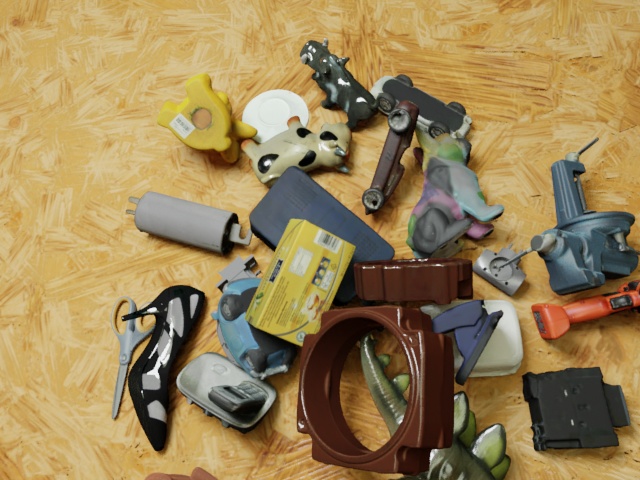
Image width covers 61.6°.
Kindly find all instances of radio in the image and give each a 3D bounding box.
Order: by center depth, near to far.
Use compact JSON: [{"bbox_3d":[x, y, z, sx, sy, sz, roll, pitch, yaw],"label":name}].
[{"bbox_3d":[-0.002,-0.003,0.898,0.230,0.073,0.131,40,78,6],"label":"radio"}]

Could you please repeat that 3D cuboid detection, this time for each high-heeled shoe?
[{"bbox_3d":[-0.237,0.201,0.882,0.145,0.086,0.248,-10,85,-33],"label":"high-heeled shoe"}]

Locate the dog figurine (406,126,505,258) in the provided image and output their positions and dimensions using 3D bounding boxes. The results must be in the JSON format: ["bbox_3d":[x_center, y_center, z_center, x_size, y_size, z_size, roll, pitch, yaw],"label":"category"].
[{"bbox_3d":[0.199,-0.087,0.920,0.191,0.108,0.219,-28,64,-3],"label":"dog figurine"}]

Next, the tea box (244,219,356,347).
[{"bbox_3d":[-0.029,0.064,0.798,0.098,0.068,0.169,29,84,-21],"label":"tea box"}]

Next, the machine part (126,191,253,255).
[{"bbox_3d":[-0.235,-0.031,0.952,0.243,0.079,0.079,15,71,10],"label":"machine part"}]

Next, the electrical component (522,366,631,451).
[{"bbox_3d":[0.378,0.248,0.793,0.134,0.058,0.115,-7,70,3],"label":"electrical component"}]

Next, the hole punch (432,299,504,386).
[{"bbox_3d":[0.193,0.130,0.756,0.092,0.142,0.115,33,87,21],"label":"hole punch"}]

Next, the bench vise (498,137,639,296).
[{"bbox_3d":[0.402,-0.032,0.847,0.224,0.129,0.240,5,70,-18],"label":"bench vise"}]

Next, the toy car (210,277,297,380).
[{"bbox_3d":[-0.112,0.147,0.859,0.109,0.103,0.161,-8,70,-45],"label":"toy car"}]

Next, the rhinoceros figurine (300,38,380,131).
[{"bbox_3d":[0.033,-0.294,1.013,0.073,0.112,0.190,-38,78,-7],"label":"rhinoceros figurine"}]

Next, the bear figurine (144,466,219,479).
[{"bbox_3d":[-0.142,0.395,0.749,0.196,0.131,0.120,8,76,15],"label":"bear figurine"}]

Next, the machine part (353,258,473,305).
[{"bbox_3d":[0.133,0.057,0.780,0.179,0.179,0.056,-2,91,5],"label":"machine part"}]

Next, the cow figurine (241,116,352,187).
[{"bbox_3d":[-0.030,-0.159,0.980,0.195,0.085,0.127,-27,62,-8],"label":"cow figurine"}]

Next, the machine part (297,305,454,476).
[{"bbox_3d":[0.066,0.188,0.694,0.201,0.087,0.201,-10,69,40],"label":"machine part"}]

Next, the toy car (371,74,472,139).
[{"bbox_3d":[0.188,-0.245,1.009,0.202,0.056,0.073,33,68,16],"label":"toy car"}]

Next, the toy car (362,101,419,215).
[{"bbox_3d":[0.122,-0.135,0.911,0.053,0.089,0.202,19,107,8],"label":"toy car"}]

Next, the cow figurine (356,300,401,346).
[{"bbox_3d":[0.055,0.132,0.849,0.167,0.098,0.068,-32,63,-7],"label":"cow figurine"}]

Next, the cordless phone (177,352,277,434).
[{"bbox_3d":[-0.152,0.221,0.787,0.147,0.184,0.088,27,78,15],"label":"cordless phone"}]

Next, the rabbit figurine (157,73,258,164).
[{"bbox_3d":[-0.196,-0.227,0.994,0.162,0.173,0.122,35,102,-16],"label":"rabbit figurine"}]

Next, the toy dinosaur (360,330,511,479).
[{"bbox_3d":[0.168,0.320,0.752,0.198,0.105,0.471,-35,83,-15],"label":"toy dinosaur"}]
